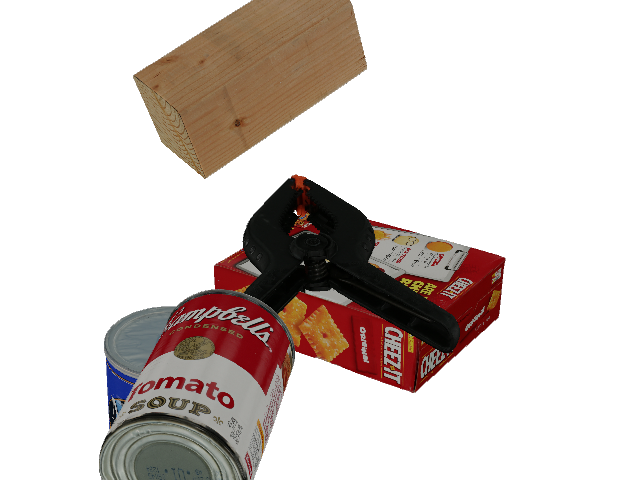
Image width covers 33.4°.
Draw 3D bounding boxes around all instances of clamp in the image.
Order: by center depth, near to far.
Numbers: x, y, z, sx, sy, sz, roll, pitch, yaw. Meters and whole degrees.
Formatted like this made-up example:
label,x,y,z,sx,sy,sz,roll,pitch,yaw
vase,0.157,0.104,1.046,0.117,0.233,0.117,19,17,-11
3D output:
label,x,y,z,sx,sy,sz,roll,pitch,yaw
clamp,0.006,0.018,0.740,0.164,0.036,0.210,0,33,0

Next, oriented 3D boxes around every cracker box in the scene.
label,x,y,z,sx,sy,sz,roll,pitch,yaw
cracker box,0.036,0.047,0.974,0.214,0.072,0.163,17,30,31

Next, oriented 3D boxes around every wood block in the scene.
label,x,y,z,sx,sy,sz,roll,pitch,yaw
wood block,-0.066,-0.166,1.055,0.206,0.091,0.090,-36,48,-17

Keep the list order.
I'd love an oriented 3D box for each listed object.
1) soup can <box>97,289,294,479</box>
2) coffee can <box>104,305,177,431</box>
label,x,y,z,sx,sy,sz,roll,pitch,yaw
soup can,-0.055,0.078,0.497,0.068,0.068,0.102,0,29,12
coffee can,-0.123,0.139,0.875,0.103,0.140,0.103,3,27,-2
